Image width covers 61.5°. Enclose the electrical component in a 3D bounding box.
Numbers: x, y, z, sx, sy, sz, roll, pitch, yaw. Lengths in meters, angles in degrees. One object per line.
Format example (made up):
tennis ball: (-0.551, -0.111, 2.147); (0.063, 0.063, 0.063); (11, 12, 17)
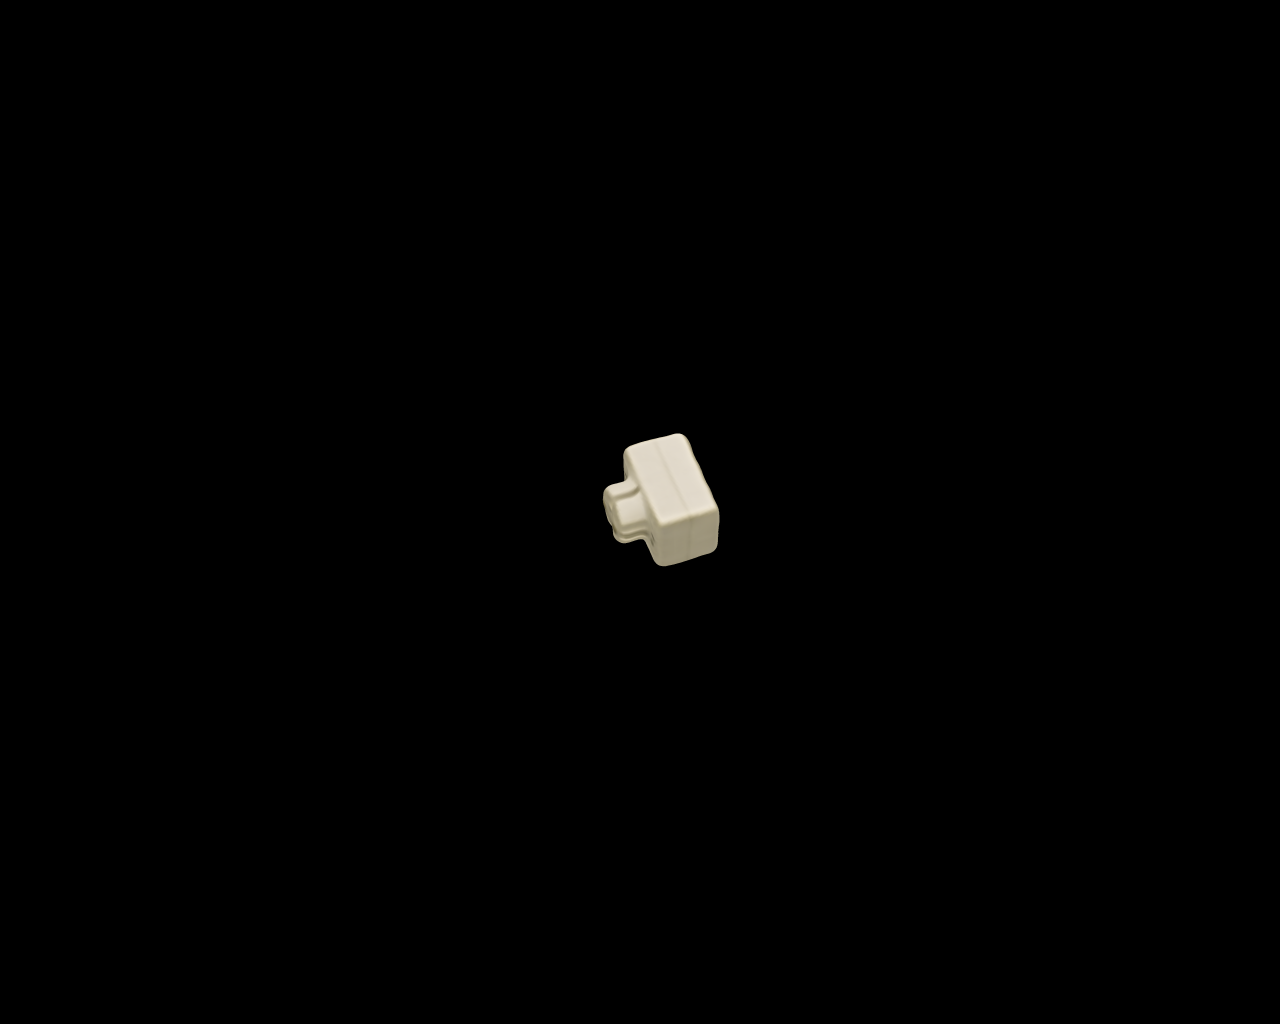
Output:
electrical component: (0.001, -0.003, 0.650); (0.077, 0.066, 0.047); (-15, -36, -11)
